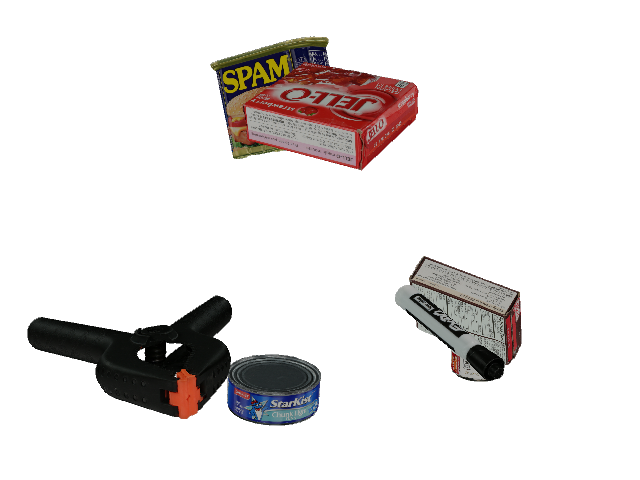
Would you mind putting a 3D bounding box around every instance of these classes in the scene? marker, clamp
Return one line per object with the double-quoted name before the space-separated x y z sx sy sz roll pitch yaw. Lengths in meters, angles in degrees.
"marker" 0.094 0.067 0.786 0.020 0.020 0.121 0 25 -32
"clamp" -0.114 0.080 0.789 0.164 0.036 0.210 -9 14 -26

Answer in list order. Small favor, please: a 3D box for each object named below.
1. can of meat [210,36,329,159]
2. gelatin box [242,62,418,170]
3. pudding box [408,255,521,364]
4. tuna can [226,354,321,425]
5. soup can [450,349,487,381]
"can of meat" -0.036 -0.119 0.902 0.102 0.084 0.057 -9 3 31
"gelatin box" 0.007 -0.082 0.683 0.089 0.030 0.073 16 38 29
"pudding box" 0.151 0.073 1.103 0.114 0.039 0.090 20 -34 26
"tuna can" -0.043 0.136 0.973 0.086 0.034 0.086 3 17 -1
"soup can" 0.197 0.116 1.332 0.068 0.102 0.068 -1 19 0
